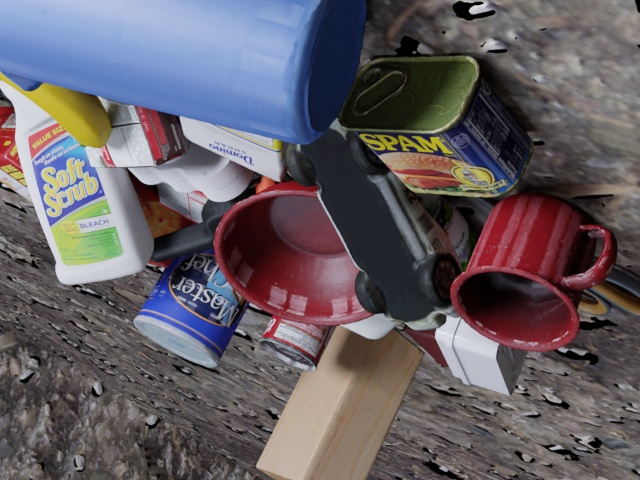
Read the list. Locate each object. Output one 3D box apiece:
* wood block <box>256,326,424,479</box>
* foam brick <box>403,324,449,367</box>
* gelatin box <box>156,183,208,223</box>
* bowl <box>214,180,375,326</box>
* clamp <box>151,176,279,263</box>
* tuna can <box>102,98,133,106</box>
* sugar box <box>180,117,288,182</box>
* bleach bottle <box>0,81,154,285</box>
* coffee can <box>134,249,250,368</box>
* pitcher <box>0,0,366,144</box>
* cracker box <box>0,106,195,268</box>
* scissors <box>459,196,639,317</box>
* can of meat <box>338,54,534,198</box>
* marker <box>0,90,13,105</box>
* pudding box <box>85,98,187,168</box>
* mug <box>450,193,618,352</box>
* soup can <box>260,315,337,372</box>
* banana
[{"bbox_3d":[0.025,0.198,1.241,0.090,0.206,0.091,39,158,-31],"label":"wood block"},{"bbox_3d":[0.129,0.088,1.049,0.051,0.053,0.078,10,156,43],"label":"foam brick"},{"bbox_3d":[-0.126,-0.048,1.075,0.073,0.030,0.089,26,160,6],"label":"gelatin box"},{"bbox_3d":[-0.006,0.001,0.910,0.162,0.055,0.162,8,135,8],"label":"bowl"},{"bbox_3d":[-0.083,-0.012,1.036,0.164,0.036,0.210,2,160,-9],"label":"clamp"},{"bbox_3d":[-0.148,-0.143,0.795,0.086,0.033,0.086,13,136,12],"label":"tuna can"},{"bbox_3d":[-0.062,-0.109,0.799,0.093,0.048,0.176,25,165,6],"label":"sugar box"},{"bbox_3d":[-0.239,-0.076,0.996,0.103,0.068,0.251,-9,126,11],"label":"bleach bottle"},{"bbox_3d":[-0.125,0.054,1.167,0.103,0.140,0.103,24,161,9],"label":"coffee can"},{"bbox_3d":[-0.099,-0.149,0.642,0.243,0.145,0.149,18,172,16],"label":"pitcher"},{"bbox_3d":[-0.261,-0.059,1.152,0.213,0.072,0.164,39,164,-31],"label":"cracker box"},{"bbox_3d":[0.171,0.012,0.845,0.201,0.016,0.096,28,161,-2],"label":"scissors"},{"bbox_3d":[0.076,-0.072,0.692,0.102,0.057,0.083,8,156,44],"label":"can of meat"},{"bbox_3d":[-0.350,-0.171,1.070,0.121,0.020,0.020,31,161,-12],"label":"marker"},{"bbox_3d":[-0.167,-0.107,0.898,0.114,0.039,0.090,2,114,49],"label":"pudding box"},{"bbox_3d":[0.158,0.018,0.759,0.093,0.081,0.117,44,143,-23],"label":"mug"},{"bbox_3d":[-0.012,0.080,1.141,0.068,0.102,0.068,24,162,8],"label":"soup can"},{"bbox_3d":[-0.218,-0.118,0.817,0.070,0.037,0.197,-4,151,28],"label":"banana"}]
